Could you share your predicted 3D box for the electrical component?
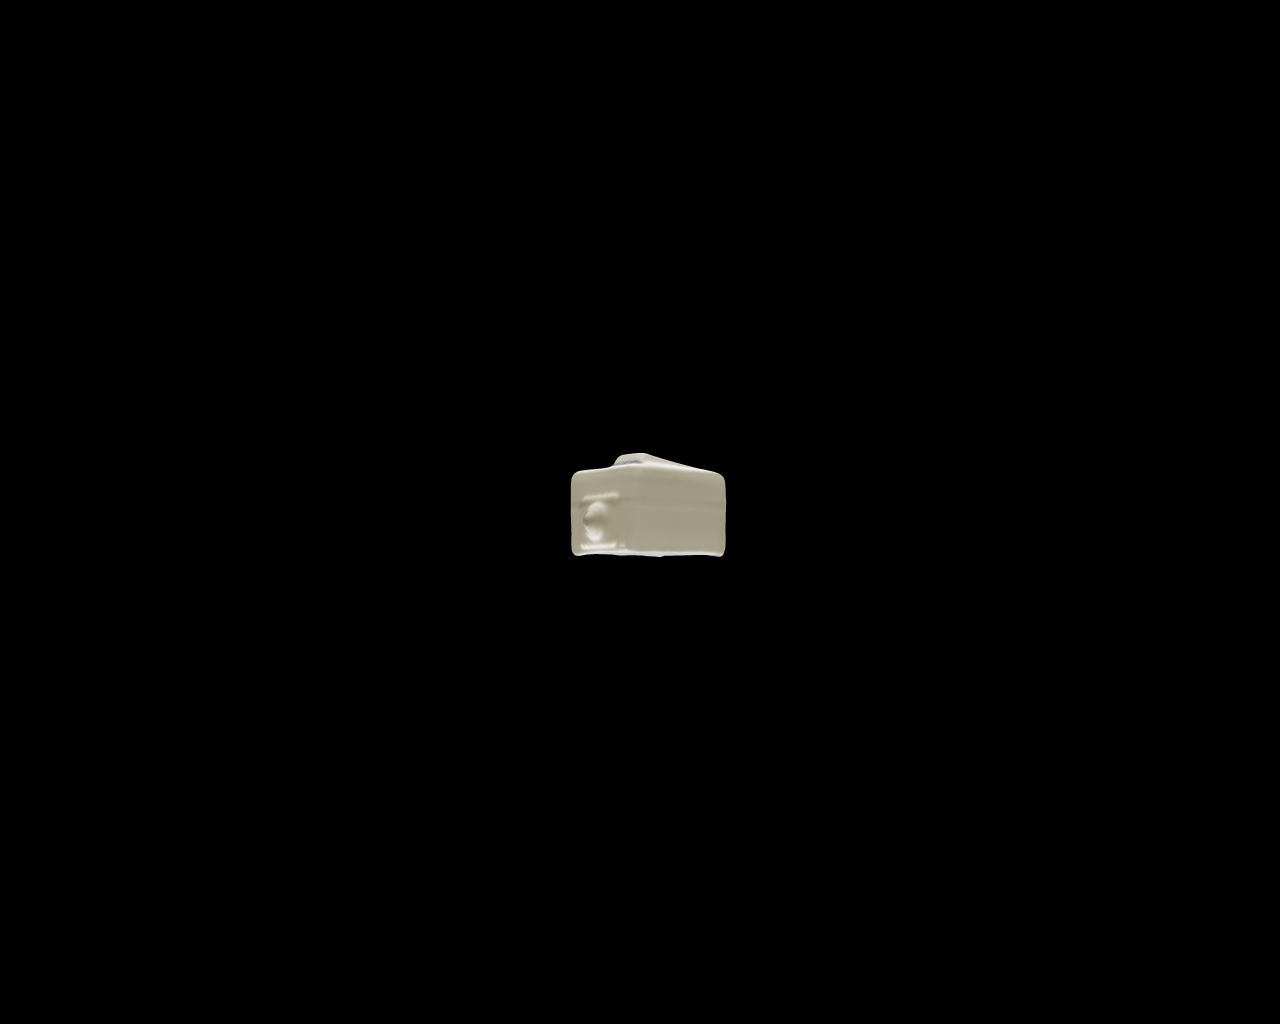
[{"bbox_3d":[0.001,-0.003,0.650,0.096,0.061,0.061,4,-6,-43],"label":"electrical component"}]
